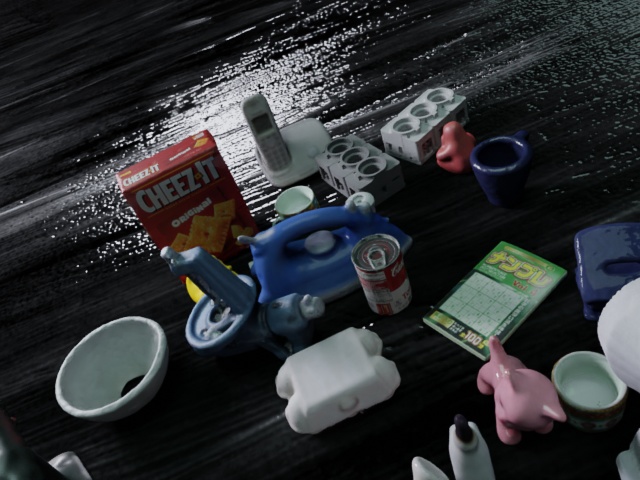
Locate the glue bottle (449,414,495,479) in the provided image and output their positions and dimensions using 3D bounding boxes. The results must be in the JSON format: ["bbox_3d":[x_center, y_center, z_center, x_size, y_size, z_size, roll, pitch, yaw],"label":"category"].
[{"bbox_3d":[0.146,0.215,0.556,0.037,0.173,0.078,-15,42,8],"label":"glue bottle"}]

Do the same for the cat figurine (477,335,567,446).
[{"bbox_3d":[0.215,0.162,0.625,0.067,0.118,0.127,-19,41,3],"label":"cat figurine"}]

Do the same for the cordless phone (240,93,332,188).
[{"bbox_3d":[-0.061,-0.202,1.074,0.147,0.185,0.094,-28,42,-7],"label":"cordless phone"}]

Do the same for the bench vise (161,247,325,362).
[{"bbox_3d":[-0.106,0.074,0.774,0.207,0.220,0.121,-18,41,4],"label":"bench vise"}]

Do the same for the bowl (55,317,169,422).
[{"bbox_3d":[-0.286,0.197,0.830,0.167,0.075,0.167,-12,42,11],"label":"bowl"}]

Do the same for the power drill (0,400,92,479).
[{"bbox_3d":[-0.373,0.261,0.697,0.076,0.209,0.228,-43,45,-22],"label":"power drill"}]

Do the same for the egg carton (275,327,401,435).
[{"bbox_3d":[0.021,0.179,0.725,0.150,0.070,0.107,-26,41,-5],"label":"egg carton"}]

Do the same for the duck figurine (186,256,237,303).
[{"bbox_3d":[-0.176,0.059,0.921,0.104,0.086,0.077,3,47,25],"label":"duck figurine"}]

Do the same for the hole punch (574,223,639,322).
[{"bbox_3d":[0.375,0.040,0.707,0.108,0.091,0.101,-6,44,17],"label":"hole punch"}]

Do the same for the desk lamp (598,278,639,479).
[{"bbox_3d":[0.329,0.162,0.504,0.117,0.214,0.203,-9,43,14],"label":"desk lamp"}]

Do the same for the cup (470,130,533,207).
[{"bbox_3d":[0.292,-0.108,0.896,0.091,0.095,0.118,25,59,40],"label":"cup"}]

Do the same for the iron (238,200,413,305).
[{"bbox_3d":[0.008,0.003,0.861,0.258,0.142,0.118,-22,41,-1],"label":"iron"}]

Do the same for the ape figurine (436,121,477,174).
[{"bbox_3d":[0.234,-0.164,0.981,0.078,0.092,0.076,-23,41,-2],"label":"ape figurine"}]

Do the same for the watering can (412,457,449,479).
[{"bbox_3d":[0.047,0.274,0.519,0.100,0.194,0.173,10,50,31],"label":"watering can"}]
